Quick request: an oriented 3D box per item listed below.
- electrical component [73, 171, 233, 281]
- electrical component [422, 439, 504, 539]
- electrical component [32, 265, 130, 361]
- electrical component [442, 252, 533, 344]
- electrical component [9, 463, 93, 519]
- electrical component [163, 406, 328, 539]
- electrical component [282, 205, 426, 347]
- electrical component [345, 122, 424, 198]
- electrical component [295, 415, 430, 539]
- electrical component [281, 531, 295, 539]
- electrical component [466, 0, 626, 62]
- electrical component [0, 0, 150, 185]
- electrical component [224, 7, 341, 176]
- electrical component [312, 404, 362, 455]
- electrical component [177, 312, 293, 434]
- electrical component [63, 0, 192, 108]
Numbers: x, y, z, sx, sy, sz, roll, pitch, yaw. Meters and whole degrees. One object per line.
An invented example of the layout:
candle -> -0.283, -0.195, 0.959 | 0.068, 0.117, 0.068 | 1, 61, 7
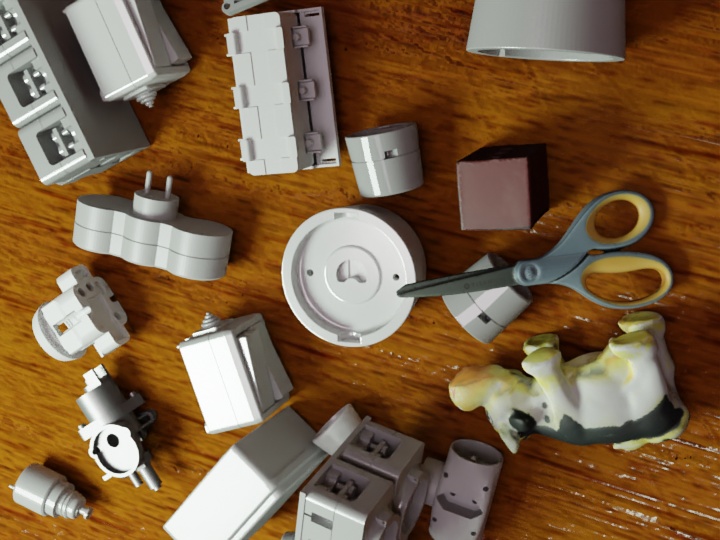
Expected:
electrical component -> -0.171, -0.045, 0.893 | 0.138, 0.052, 0.073 | 15, 106, 15
electrical component -> 0.068, 0.174, 0.866 | 0.079, 0.043, 0.077 | 17, 107, 15
electrical component -> -0.246, 0.044, 0.938 | 0.057, 0.058, 0.078 | -32, 91, 20
electrical component -> 0.098, 0.020, 0.815 | 0.047, 0.055, 0.055 | -43, 87, 18
electrical component -> -0.284, 0.209, 0.997 | 0.078, 0.040, 0.040 | 22, 108, 13
electrical component -> -0.091, 0.178, 0.887 | 0.056, 0.109, 0.108 | 44, 112, 8
electrical component -> 0.000, 0.000, 0.840 | 0.108, 0.060, 0.108 | 4, 104, 18
electrical component -> 0.020, -0.084, 0.818 | 0.055, 0.055, 0.047 | -7, 104, 20
electrical component -> -0.002, 0.224, 0.834 | 0.060, 0.105, 0.186 | 20, 122, 20
electrical component -> -0.042, 0.245, 0.923 | 0.046, 0.040, 0.040 | -1, 102, 14
electrical component -> 0.129, -0.177, 0.733 | 0.108, 0.108, 0.060 | 6, 99, 18
electrical component -> -0.249, -0.151, 0.876 | 0.062, 0.089, 0.150 | -24, 94, 22
electrical component -> -0.063, -0.136, 0.829 | 0.079, 0.063, 0.121 | -3, 101, 19
electrical component -> -0.002, 0.148, 0.886 | 0.065, 0.044, 0.044 | 45, 112, -1
electrical component -> -0.103, 0.078, 0.893 | 0.061, 0.062, 0.096 | -16, 97, 22
electrical component -> -0.180, -0.178, 0.861 | 0.061, 0.062, 0.096 | -22, 94, 22
